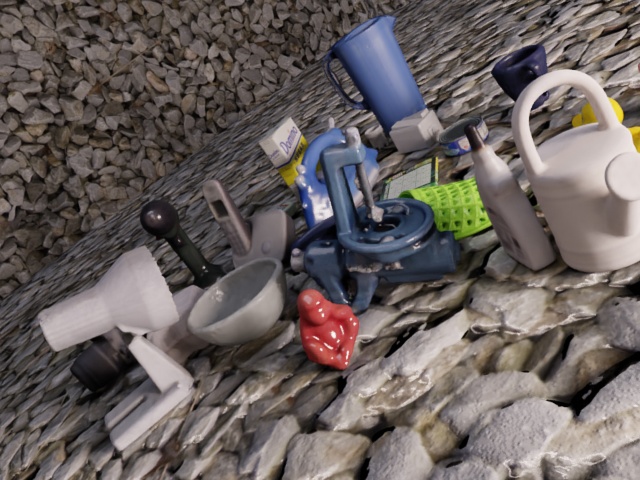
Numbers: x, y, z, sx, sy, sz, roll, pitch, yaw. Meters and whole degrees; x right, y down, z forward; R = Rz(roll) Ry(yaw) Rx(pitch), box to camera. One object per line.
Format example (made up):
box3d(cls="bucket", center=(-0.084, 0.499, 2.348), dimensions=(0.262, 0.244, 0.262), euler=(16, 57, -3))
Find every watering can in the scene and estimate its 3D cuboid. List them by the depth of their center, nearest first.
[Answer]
box3d(cls="watering can", center=(0.255, -0.071, 0.549), dimensions=(0.101, 0.194, 0.172), euler=(-39, 22, -14))

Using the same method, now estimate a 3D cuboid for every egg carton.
box3d(cls="egg carton", center=(-0.229, 0.139, 0.954), dimensions=(0.107, 0.069, 0.150), euler=(-33, 21, 1))

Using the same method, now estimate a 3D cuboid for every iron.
box3d(cls="iron", center=(0.011, -0.121, 1.074), dimensions=(0.118, 0.142, 0.259), euler=(-16, 27, 37))

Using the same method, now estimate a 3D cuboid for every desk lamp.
box3d(cls="desk lamp", center=(-0.270, 0.143, 0.806), dimensions=(0.203, 0.214, 0.117), euler=(-41, 23, -18))

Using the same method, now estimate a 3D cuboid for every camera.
box3d(cls="camera", center=(-0.379, 0.190, 1.014), dimensions=(0.137, 0.101, 0.142), euler=(-46, 25, -29))

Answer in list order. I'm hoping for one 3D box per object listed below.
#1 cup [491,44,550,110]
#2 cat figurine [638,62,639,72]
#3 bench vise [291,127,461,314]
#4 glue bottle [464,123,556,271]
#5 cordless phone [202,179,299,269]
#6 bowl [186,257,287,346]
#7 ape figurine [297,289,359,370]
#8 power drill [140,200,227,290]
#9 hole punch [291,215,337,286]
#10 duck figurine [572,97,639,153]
box3d(cls="cup", center=(0.354, -0.267, 0.966), dimensions=(0.091, 0.095, 0.117), euler=(-31, 21, 6))
box3d(cls="cat figurine", center=(0.455, -0.223, 0.699), dimensions=(0.127, 0.118, 0.067), euler=(-26, 23, 19))
box3d(cls="bench vise", center=(0.039, -0.015, 0.699), dimensions=(0.207, 0.220, 0.121), euler=(-29, 22, 12))
box3d(cls="glue bottle", center=(0.196, -0.050, 0.616), dimensions=(0.037, 0.173, 0.078), euler=(-33, 22, 2))
box3d(cls="cordless phone", center=(-0.129, -0.034, 1.026), dimensions=(0.147, 0.185, 0.094), euler=(-15, 28, 39))
box3d(cls="bowl", center=(-0.111, 0.104, 0.856), dimensions=(0.167, 0.075, 0.167), euler=(-28, 22, 13))
box3d(cls="ape figurine", center=(0.003, 0.099, 0.681), dimensions=(0.078, 0.092, 0.076), euler=(-38, 22, -12))
box3d(cls="power drill", center=(-0.266, 0.008, 1.098), dimensions=(0.076, 0.209, 0.229), euler=(-37, 22, -8))
box3d(cls="hole punch", center=(0.008, 0.003, 0.881), dimensions=(0.108, 0.091, 0.101), euler=(-34, 21, -1))
box3d(cls="duck figurine", center=(0.352, -0.132, 0.693), dimensions=(0.077, 0.086, 0.104), euler=(-39, 22, -13))
